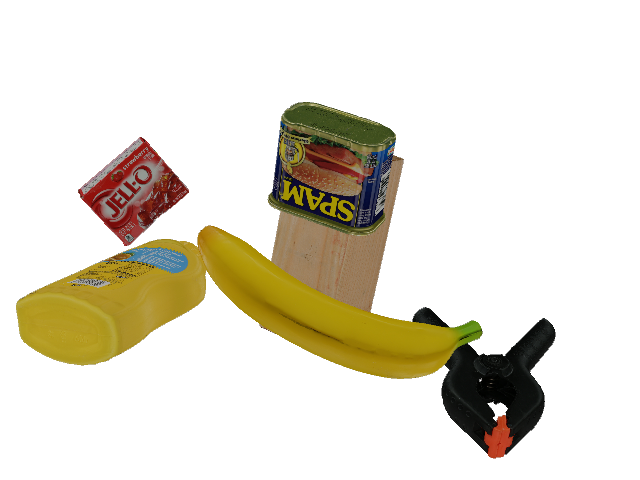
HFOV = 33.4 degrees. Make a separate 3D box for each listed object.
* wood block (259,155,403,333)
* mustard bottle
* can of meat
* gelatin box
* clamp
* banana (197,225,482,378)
[{"bbox_3d":[0.010,0.003,1.139,0.090,0.206,0.090,21,20,28],"label":"wood block"},{"bbox_3d":[-0.149,0.040,0.866,0.096,0.058,0.191,4,18,26],"label":"mustard bottle"},{"bbox_3d":[0.010,-0.062,0.909,0.102,0.084,0.057,20,32,19],"label":"can of meat"},{"bbox_3d":[-0.193,-0.050,1.102,0.089,0.073,0.030,-41,27,-4],"label":"gelatin box"},{"bbox_3d":[0.145,0.107,0.853,0.120,0.039,0.171,-4,33,-4],"label":"clamp"},{"bbox_3d":[0.000,0.044,0.674,0.198,0.037,0.069,21,25,11],"label":"banana"}]
